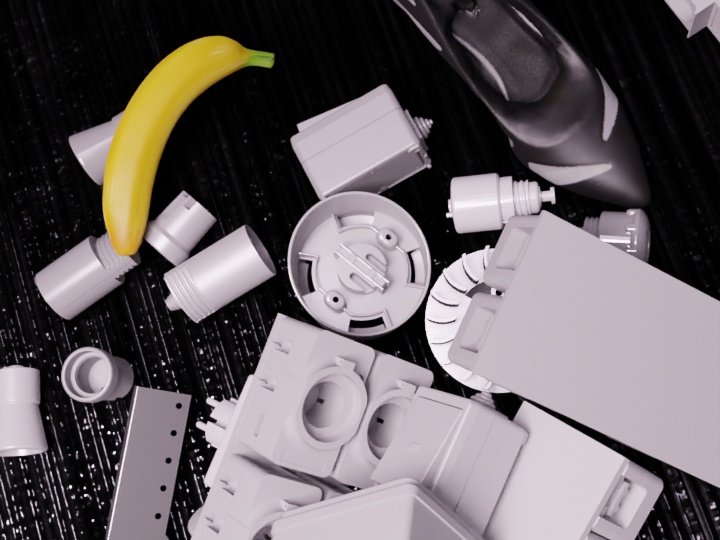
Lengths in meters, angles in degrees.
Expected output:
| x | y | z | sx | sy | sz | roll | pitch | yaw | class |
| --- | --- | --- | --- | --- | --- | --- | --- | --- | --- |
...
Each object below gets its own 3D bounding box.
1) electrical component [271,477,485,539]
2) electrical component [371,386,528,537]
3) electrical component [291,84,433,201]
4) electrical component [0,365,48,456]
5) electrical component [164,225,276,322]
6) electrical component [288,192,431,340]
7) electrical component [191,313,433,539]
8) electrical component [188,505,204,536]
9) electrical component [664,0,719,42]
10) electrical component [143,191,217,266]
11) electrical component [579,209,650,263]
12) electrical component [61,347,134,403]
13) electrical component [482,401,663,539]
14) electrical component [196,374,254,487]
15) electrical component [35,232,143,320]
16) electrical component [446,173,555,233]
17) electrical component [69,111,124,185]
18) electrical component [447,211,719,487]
| x | y | z | sx | sy | sz | roll | pitch | yaw | class |
| --- | --- | --- | --- | --- | --- | --- | --- | --- | --- |
| 0.016 | 0.185 | 0.650 | 0.109 | 0.108 | 0.056 | -23 | 38 | 31 | electrical component |
| 0.057 | 0.117 | 0.696 | 0.061 | 0.062 | 0.096 | 31 | 78 | -29 | electrical component |
| 0.006 | -0.091 | 0.778 | 0.096 | 0.062 | 0.061 | -29 | 76 | 6 | electrical component |
| -0.260 | 0.105 | 0.813 | 0.044 | 0.044 | 0.065 | -9 | 74 | 10 | electrical component |
| -0.108 | 0.006 | 0.795 | 0.081 | 0.043 | 0.043 | -31 | 76 | 5 | electrical component |
| 0.000 | 0.000 | 0.759 | 0.099 | 0.064 | 0.099 | 0 | 76 | -1 | electrical component |
| -0.032 | 0.137 | 0.718 | 0.060 | 0.105 | 0.186 | 15 | 83 | 54 | electrical component |
| -0.090 | 0.196 | 0.756 | 0.040 | 0.040 | 0.078 | -22 | 109 | 8 | electrical component |
| 0.246 | -0.206 | 0.756 | 0.064 | 0.042 | 0.081 | -34 | 76 | 4 | electrical component |
| -0.136 | -0.032 | 0.810 | 0.040 | 0.040 | 0.046 | 40 | 85 | 15 | electrical component |
| 0.167 | -0.019 | 0.742 | 0.062 | 0.048 | 0.048 | 3 | 81 | 19 | electrical component |
| -0.194 | 0.079 | 0.800 | 0.040 | 0.046 | 0.040 | -2 | 80 | 12 | electrical component |
| 0.117 | 0.176 | 0.697 | 0.089 | 0.062 | 0.150 | 28 | 87 | 49 | electrical component |
| -0.085 | 0.116 | 0.771 | 0.076 | 0.047 | 0.083 | 21 | 86 | 28 | electrical component |
| -0.200 | -0.003 | 0.816 | 0.081 | 0.043 | 0.043 | -35 | 76 | 5 | electrical component |
| 0.099 | -0.049 | 0.762 | 0.078 | 0.040 | 0.040 | -5 | 80 | 11 | electrical component |
| -0.185 | -0.101 | 0.832 | 0.065 | 0.044 | 0.044 | -31 | 76 | 1 | electrical component |
| 0.162 | 0.050 | 0.688 | 0.186 | 0.060 | 0.105 | 26 | 86 | -14 | electrical component |
